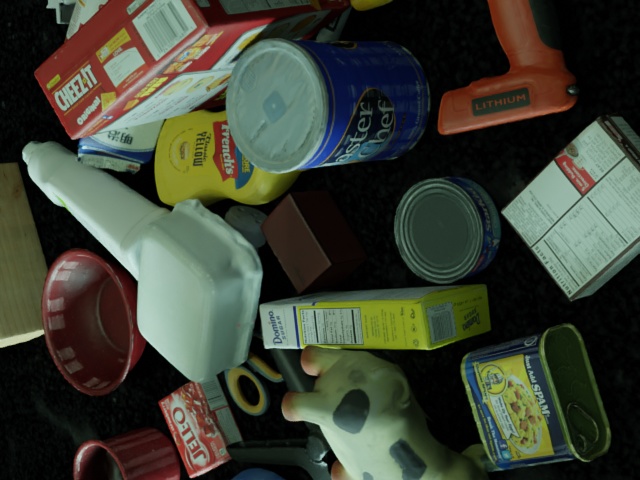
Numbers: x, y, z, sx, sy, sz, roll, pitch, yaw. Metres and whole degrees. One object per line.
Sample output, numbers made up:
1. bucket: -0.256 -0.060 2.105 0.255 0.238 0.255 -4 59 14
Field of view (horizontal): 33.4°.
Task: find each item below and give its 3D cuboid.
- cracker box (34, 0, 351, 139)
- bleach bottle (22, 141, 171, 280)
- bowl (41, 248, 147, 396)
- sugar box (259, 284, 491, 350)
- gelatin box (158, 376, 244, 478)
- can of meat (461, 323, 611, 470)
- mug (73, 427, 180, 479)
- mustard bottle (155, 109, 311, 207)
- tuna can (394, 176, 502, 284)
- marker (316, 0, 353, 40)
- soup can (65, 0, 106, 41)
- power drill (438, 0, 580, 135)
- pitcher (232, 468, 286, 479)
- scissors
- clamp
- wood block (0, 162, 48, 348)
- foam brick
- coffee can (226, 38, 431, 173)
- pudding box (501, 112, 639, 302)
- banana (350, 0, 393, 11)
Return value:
1. cracker box: -0.098 -0.164 0.861 0.164 0.213 0.072 -32 87 34
2. bleach bottle: -0.238 -0.043 1.123 0.251 0.068 0.102 35 162 33
3. bowl: -0.236 0.086 1.166 0.162 0.055 0.162 8 103 40
4. sugar box: 0.044 0.066 0.896 0.177 0.093 0.048 -8 90 42
5. gelatin box: -0.122 0.192 1.102 0.073 0.030 0.089 -34 74 40
6. can of meat: 0.165 0.124 0.825 0.084 0.057 0.102 -21 82 43
7. mug: -0.214 0.250 1.158 0.117 0.081 0.093 0 97 41
8. mustard bottle: -0.070 -0.080 0.991 0.192 0.058 0.096 -1 77 40
9. tuna can: 0.104 -0.009 0.869 0.086 0.033 0.086 8 103 40
10. marker: 0.028 -0.221 0.910 0.020 0.020 0.121 42 122 28
11. soup can: -0.219 -0.221 1.092 0.069 0.068 0.102 41 121 28
12. power drill: 0.109 -0.176 0.791 0.185 0.057 0.187 -9 95 20
13. pitcher: -0.125 0.321 0.986 0.145 0.242 0.149 30 122 32
14. scissors: -0.106 0.107 1.083 0.202 0.016 0.096 23 112 36
15. clamp: -0.001 0.192 0.988 0.210 0.036 0.165 38 125 24
16. wood block: -0.391 0.022 1.268 0.091 0.090 0.206 -21 83 42
17. foam brick: -0.006 0.001 0.956 0.053 0.051 0.078 -44 69 38
18. coffee can: 0.009 -0.111 0.864 0.103 0.140 0.103 8 102 40
19. pudding box: 0.200 -0.023 0.781 0.090 0.039 0.114 55 129 19
20. banana: 0.083 -0.264 0.845 0.070 0.037 0.198 40 122 35
